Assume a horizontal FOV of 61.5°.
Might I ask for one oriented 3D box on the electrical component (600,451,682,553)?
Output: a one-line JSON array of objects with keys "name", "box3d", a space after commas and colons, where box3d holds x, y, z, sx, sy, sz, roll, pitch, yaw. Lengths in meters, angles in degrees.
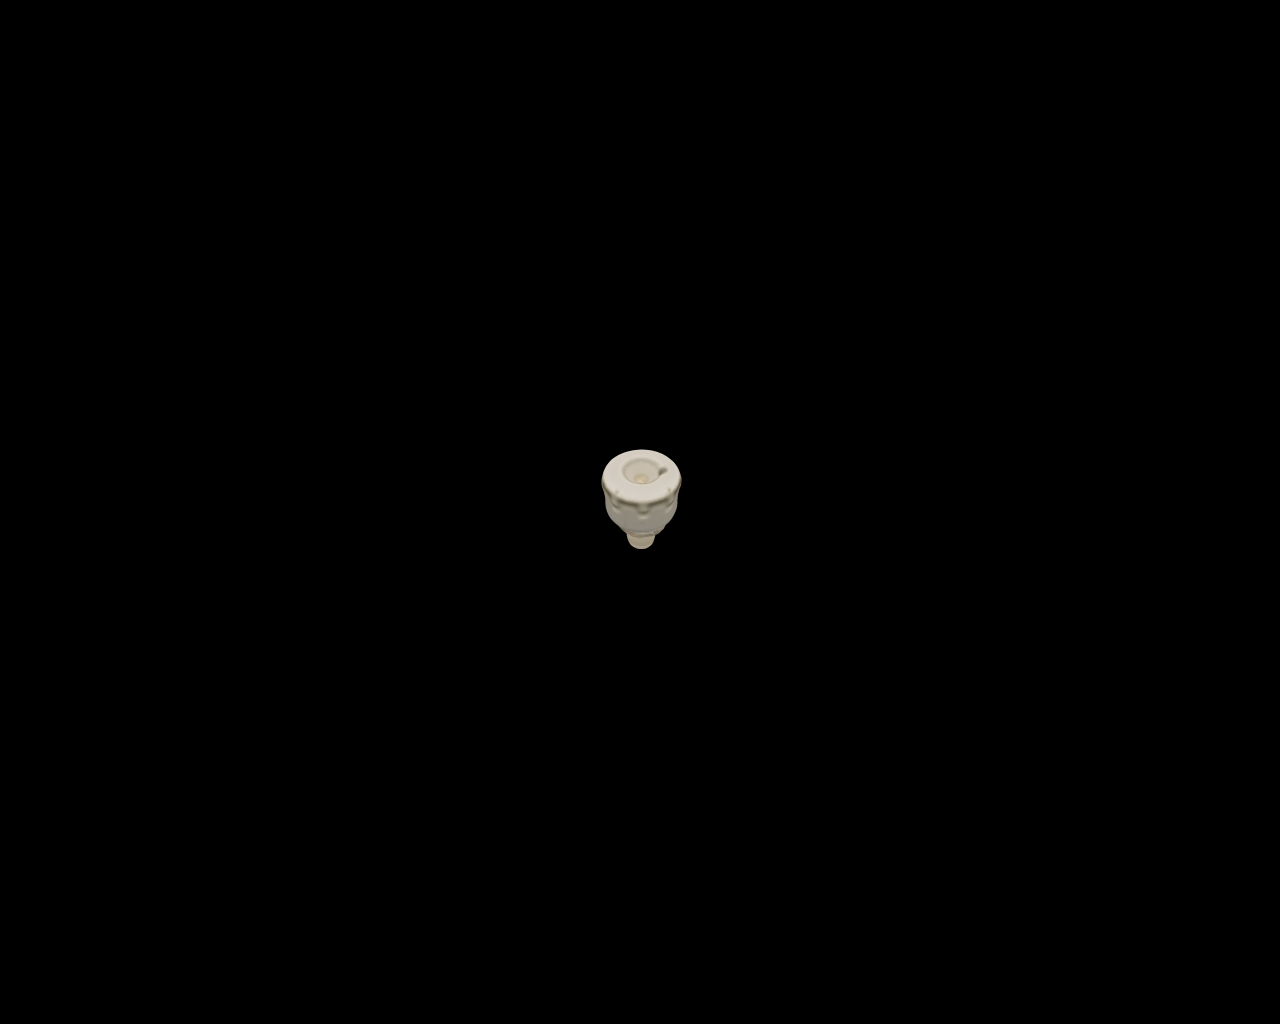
[{"name": "electrical component", "box3d": [0.001, -0.003, 0.650, 0.048, 0.062, 0.048, 0, 44, 0]}]
